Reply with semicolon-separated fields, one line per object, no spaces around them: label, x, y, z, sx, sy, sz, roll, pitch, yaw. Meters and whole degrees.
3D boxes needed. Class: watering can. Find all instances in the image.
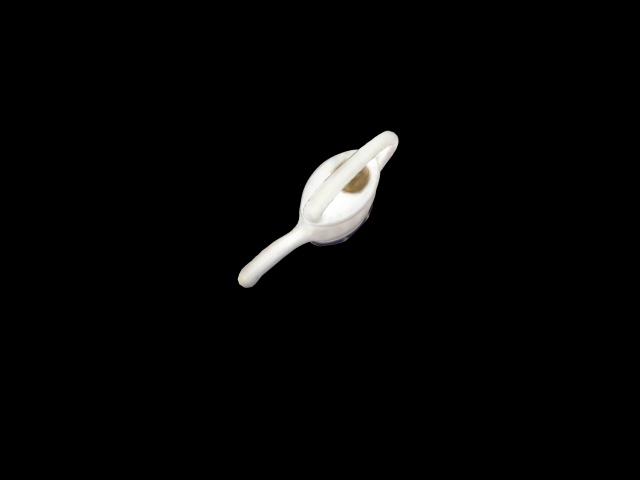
watering can;0.003;-0.043;0.850;0.104;0.350;0.221;43;-11;10
